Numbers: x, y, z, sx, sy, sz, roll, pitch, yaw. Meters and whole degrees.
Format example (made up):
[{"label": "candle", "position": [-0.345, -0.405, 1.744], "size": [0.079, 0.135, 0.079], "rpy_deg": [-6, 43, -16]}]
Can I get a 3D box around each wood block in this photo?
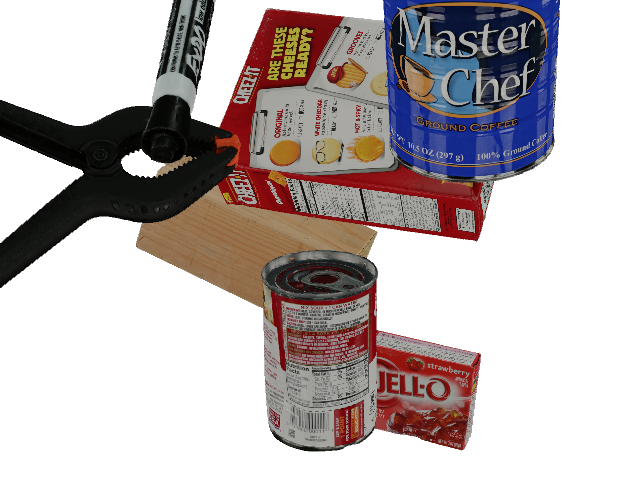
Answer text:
[{"label": "wood block", "position": [-0.063, -0.001, 1.047], "size": [0.206, 0.091, 0.090], "rpy_deg": [25, 26, 8]}]

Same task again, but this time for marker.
[{"label": "marker", "position": [-0.059, -0.076, 0.454], "size": [0.020, 0.121, 0.020], "rpy_deg": [1, -45, 1]}]

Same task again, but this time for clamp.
[{"label": "clamp", "position": [-0.159, -0.042, 0.757], "size": [0.209, 0.164, 0.036], "rpy_deg": [-3, -29, -12]}]

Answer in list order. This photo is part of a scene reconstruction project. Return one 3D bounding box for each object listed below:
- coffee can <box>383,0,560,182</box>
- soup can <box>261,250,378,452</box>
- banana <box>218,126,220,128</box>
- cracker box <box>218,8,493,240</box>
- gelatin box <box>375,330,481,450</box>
[{"label": "coffee can", "position": [0.088, -0.120, 0.624], "size": [0.103, 0.140, 0.103], "rpy_deg": [-4, 34, 2]}, {"label": "soup can", "position": [0.000, 0.065, 0.633], "size": [0.068, 0.102, 0.068], "rpy_deg": [-1, 21, 0]}, {"label": "banana", "position": [-0.055, -0.126, 1.309], "size": [0.198, 0.037, 0.069], "rpy_deg": [7, 39, 17]}, {"label": "cracker box", "position": [0.039, -0.095, 0.853], "size": [0.214, 0.164, 0.072], "rpy_deg": [9, -30, 16]}, {"label": "gelatin box", "position": [0.076, 0.116, 0.830], "size": [0.089, 0.073, 0.030], "rpy_deg": [11, 22, 18]}]
